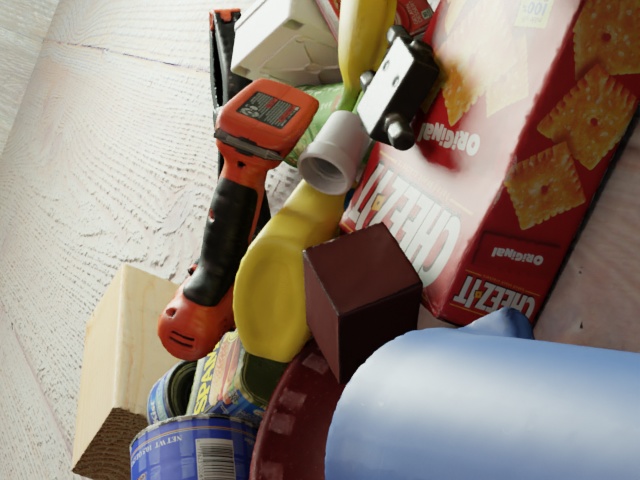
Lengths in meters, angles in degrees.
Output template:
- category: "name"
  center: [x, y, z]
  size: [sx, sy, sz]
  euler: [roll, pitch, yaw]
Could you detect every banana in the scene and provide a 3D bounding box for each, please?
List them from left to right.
- category: "banana"
  center: [0.027, -0.187, 0.749]
  size: [0.070, 0.037, 0.198]
  euler: [-31, 49, 50]

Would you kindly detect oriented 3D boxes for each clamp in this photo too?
- category: "clamp"
  center: [-0.075, -0.102, 0.968]
  size: [0.165, 0.036, 0.210]
  euler: [-141, 47, -69]

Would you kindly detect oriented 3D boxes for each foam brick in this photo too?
- category: "foam brick"
  center: [0.023, 0.037, 0.618]
  size: [0.078, 0.053, 0.051]
  euler: [90, 157, -53]

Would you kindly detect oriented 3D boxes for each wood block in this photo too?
- category: "wood block"
  center: [-0.170, 0.130, 1.013]
  size: [0.091, 0.090, 0.206]
  euler: [-56, 24, 26]

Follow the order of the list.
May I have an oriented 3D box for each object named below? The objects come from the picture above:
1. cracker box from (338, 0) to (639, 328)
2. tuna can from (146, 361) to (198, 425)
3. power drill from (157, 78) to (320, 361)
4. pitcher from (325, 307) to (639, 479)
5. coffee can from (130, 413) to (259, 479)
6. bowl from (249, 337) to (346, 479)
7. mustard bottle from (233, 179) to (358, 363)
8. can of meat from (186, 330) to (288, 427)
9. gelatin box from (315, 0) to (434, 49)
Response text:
- category: "cracker box"
  center: [0.104, -0.069, 0.647]
  size: [0.214, 0.072, 0.164]
  euler: [-66, 25, 11]
- category: "tuna can"
  center: [-0.098, 0.140, 0.881]
  size: [0.034, 0.086, 0.086]
  euler: [-43, 36, 41]
- category: "power drill"
  center: [-0.055, -0.021, 0.799]
  size: [0.184, 0.057, 0.188]
  euler: [-63, -9, -63]
- category: "pitcher"
  center: [0.113, 0.114, 0.434]
  size: [0.243, 0.144, 0.149]
  euler: [-5, 100, 59]
- category: "coffee can"
  center: [-0.084, 0.211, 0.765]
  size: [0.103, 0.102, 0.140]
  euler: [-47, 40, 40]
- category: "bowl"
  center: [0.015, 0.140, 0.690]
  size: [0.162, 0.055, 0.162]
  euler: [-44, 35, 43]
- category: "mustard bottle"
  center: [-0.005, 0.001, 0.772]
  size: [0.191, 0.058, 0.096]
  euler: [-58, -23, -59]
- category: "can of meat"
  center: [-0.057, 0.110, 0.846]
  size: [0.084, 0.057, 0.102]
  euler: [-43, 27, 40]
- category: "gelatin box"
  center: [0.037, -0.189, 0.820]
  size: [0.089, 0.073, 0.030]
  euler: [63, 165, 0]
